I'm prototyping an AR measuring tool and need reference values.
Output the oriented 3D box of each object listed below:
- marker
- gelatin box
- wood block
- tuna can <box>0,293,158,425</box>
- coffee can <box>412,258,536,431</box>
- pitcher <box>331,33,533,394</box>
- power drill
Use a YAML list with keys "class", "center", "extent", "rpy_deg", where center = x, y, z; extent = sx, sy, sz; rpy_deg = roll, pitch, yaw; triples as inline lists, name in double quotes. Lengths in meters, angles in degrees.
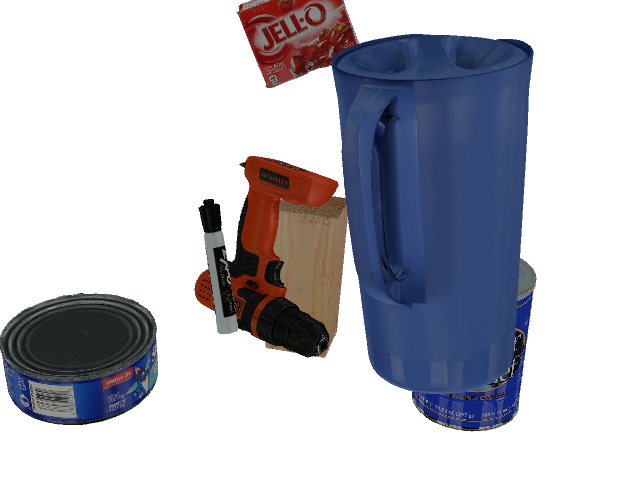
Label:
- class: "marker"
  center: [-0.091, 0.023, 0.947]
  extent: [0.020, 0.121, 0.020]
  rpy_deg: [-7, 12, 1]
- class: "gelatin box"
  center: [-0.018, -0.182, 0.923]
  extent: [0.089, 0.073, 0.030]
  rpy_deg: [-18, 25, 8]
- class: "wood block"
  center: [-0.019, 0.045, 1.486]
  extent: [0.090, 0.206, 0.090]
  rpy_deg: [8, 22, 9]
- class: "tuna can"
  center: [-0.134, 0.066, 0.600]
  extent: [0.086, 0.034, 0.086]
  rpy_deg: [0, 28, 0]
- class: "coffee can"
  center: [0.140, 0.089, 0.989]
  extent: [0.103, 0.140, 0.103]
  rpy_deg: [1, 26, -1]
- class: "pitcher"
  center: [0.075, -0.015, 0.743]
  extent: [0.149, 0.243, 0.145]
  rpy_deg: [-10, 23, -12]
- class: "power drill"
  center: [-0.045, 0.015, 1.139]
  extent: [0.185, 0.188, 0.057]
  rpy_deg: [23, 10, 35]
